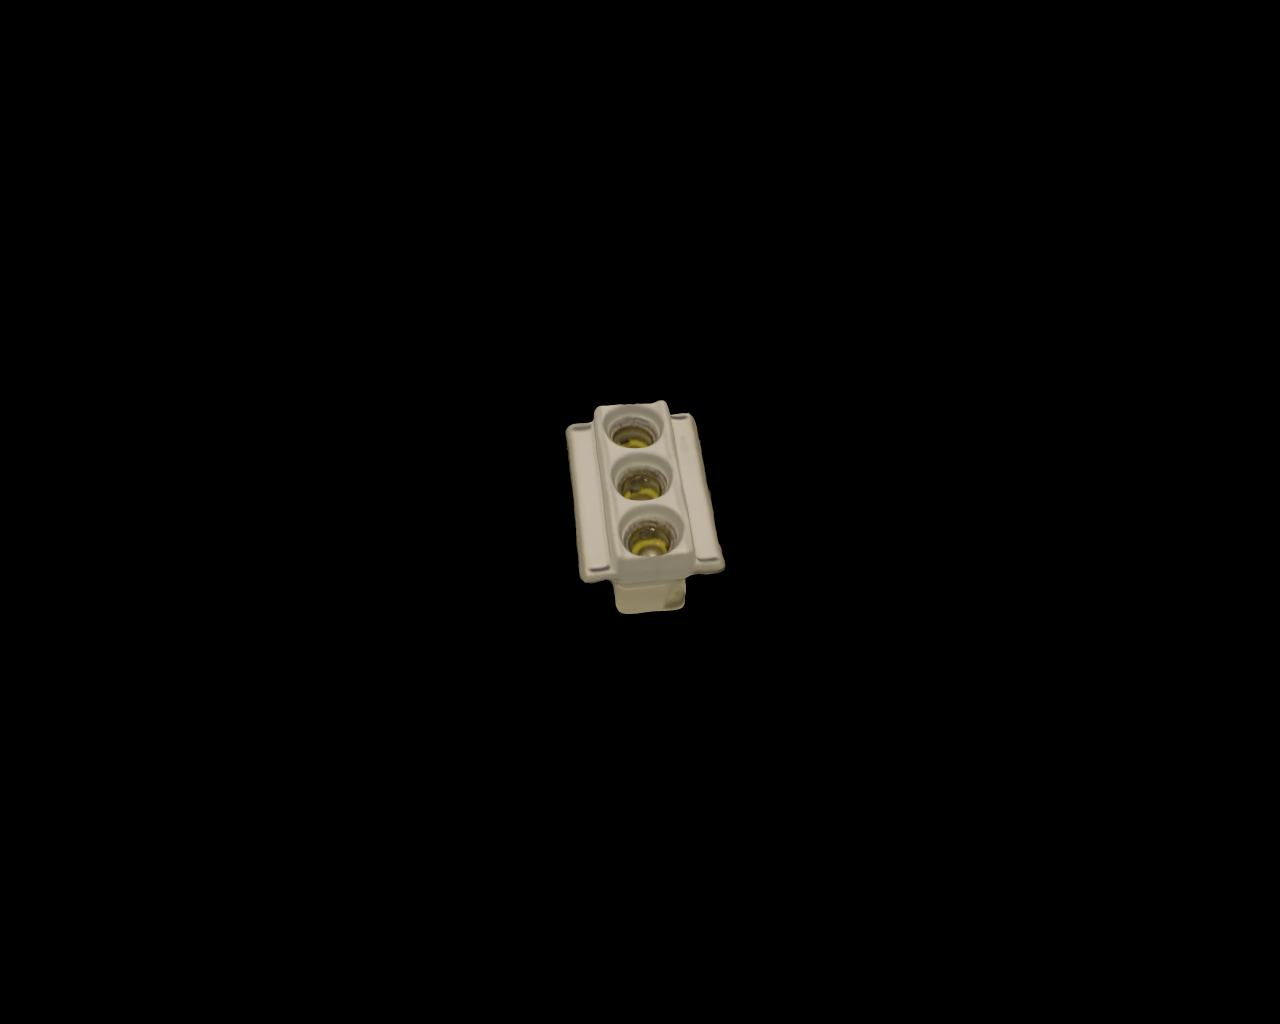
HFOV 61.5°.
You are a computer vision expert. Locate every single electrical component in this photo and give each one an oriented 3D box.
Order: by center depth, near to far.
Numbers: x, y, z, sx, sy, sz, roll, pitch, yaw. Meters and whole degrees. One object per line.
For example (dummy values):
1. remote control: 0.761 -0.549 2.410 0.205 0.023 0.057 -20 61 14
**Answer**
1. electrical component: 0.001 -0.003 0.650 0.079 0.121 0.063 -5 -39 -4
